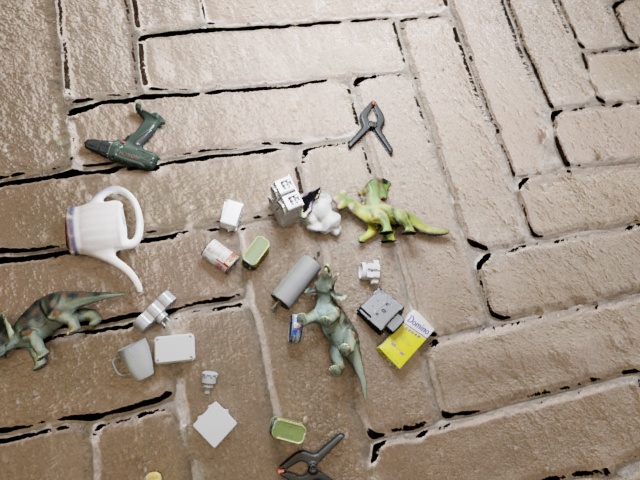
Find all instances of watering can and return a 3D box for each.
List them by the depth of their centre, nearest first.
[{"bbox_3d":[-0.646,0.002,1.550,0.225,0.102,0.352,-8,73,-11],"label":"watering can"}]

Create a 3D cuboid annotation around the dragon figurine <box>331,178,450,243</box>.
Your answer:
[{"bbox_3d":[0.230,-0.112,1.749,0.411,0.120,0.247,-2,65,-21],"label":"dragon figurine"}]

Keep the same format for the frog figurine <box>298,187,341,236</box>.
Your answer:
[{"bbox_3d":[0.005,-0.086,1.709,0.157,0.122,0.140,39,57,-35],"label":"frog figurine"}]
